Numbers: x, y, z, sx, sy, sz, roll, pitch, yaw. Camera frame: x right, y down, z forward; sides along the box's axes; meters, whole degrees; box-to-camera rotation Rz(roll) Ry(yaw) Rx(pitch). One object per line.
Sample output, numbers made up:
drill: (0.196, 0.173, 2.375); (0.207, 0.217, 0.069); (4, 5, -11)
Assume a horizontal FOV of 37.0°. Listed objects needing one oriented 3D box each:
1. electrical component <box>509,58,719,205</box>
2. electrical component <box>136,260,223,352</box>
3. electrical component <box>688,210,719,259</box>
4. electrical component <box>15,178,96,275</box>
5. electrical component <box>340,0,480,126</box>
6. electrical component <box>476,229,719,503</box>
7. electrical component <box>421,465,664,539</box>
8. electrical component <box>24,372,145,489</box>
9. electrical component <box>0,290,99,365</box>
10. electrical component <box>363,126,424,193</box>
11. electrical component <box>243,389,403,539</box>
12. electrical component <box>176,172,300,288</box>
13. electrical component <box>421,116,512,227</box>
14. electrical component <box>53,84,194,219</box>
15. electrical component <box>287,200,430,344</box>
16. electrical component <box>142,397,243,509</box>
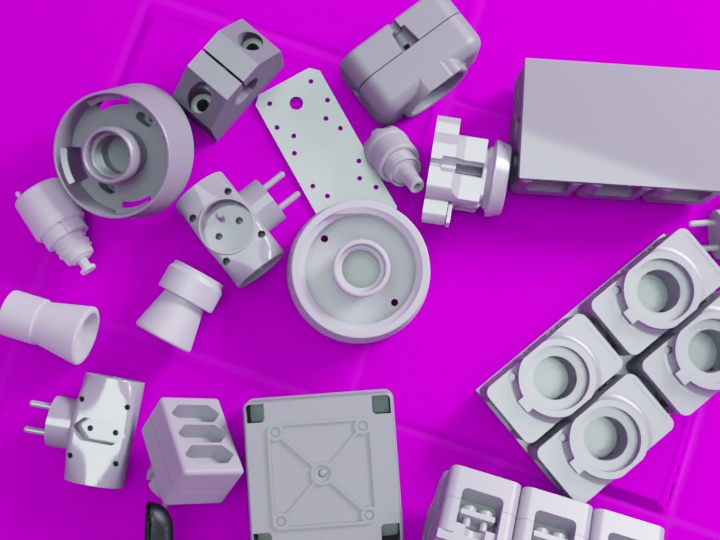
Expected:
electrical component: (0.189, -0.100, 0.794); (0.150, 0.061, 0.089); (4, 84, 0)
electrical component: (-0.131, 0.026, 0.786); (0.045, 0.045, 0.055); (29, 84, 2)
electrical component: (0.284, -0.028, 0.796); (0.079, 0.044, 0.077); (-5, 84, -1)
electrical component: (-0.221, -0.032, 0.794); (0.040, 0.040, 0.078); (-33, 85, -4)
electrical component: (0.040, -0.154, 0.803); (0.095, 0.053, 0.059); (-37, 85, -4)
electrical component: (0.192, 0.069, 0.777); (0.186, 0.060, 0.105); (-39, 86, -4)
electrical component: (0.122, 0.193, 0.743); (0.150, 0.089, 0.061); (17, 55, 1)
electrical component: (-0.202, 0.112, 0.777); (0.079, 0.043, 0.077); (10, 84, 0)
electrical component: (-0.230, 0.039, 0.787); (0.065, 0.044, 0.044); (16, 84, 6)
electrical component: (0.029, -0.078, 0.792); (0.035, 0.035, 0.061); (-31, 48, -4)
electrical component: (-0.026, 0.143, 0.769); (0.109, 0.056, 0.108); (-4, 84, -1)
electrical component: (-0.082, -0.040, 0.794); (0.079, 0.044, 0.077); (-38, 86, -4)
electrical component: (0.079, -0.070, 0.793); (0.057, 0.058, 0.078); (9, 84, 3)
electrical component: (-0.170, -0.085, 0.779); (0.099, 0.064, 0.099); (2, 100, 13)
electrical component: (0.000, 0.000, 0.779); (0.108, 0.060, 0.108); (0, 87, -2)
electrical component: (-0.128, 0.140, 0.767); (0.047, 0.076, 0.065); (7, 42, -37)
